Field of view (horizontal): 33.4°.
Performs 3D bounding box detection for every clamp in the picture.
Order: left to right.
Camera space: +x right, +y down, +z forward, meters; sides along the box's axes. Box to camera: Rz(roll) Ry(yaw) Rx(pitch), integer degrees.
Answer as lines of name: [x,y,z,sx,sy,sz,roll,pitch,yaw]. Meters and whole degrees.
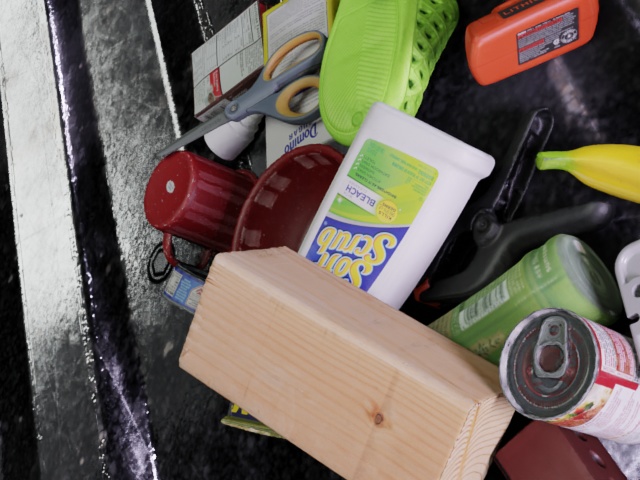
clamp: [0.133,-0.017,0.793,0.172,0.039,0.120,-38,39,30]

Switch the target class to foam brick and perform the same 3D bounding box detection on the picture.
foam brick: [0.160,0.155,0.679,0.051,0.052,0.078,-50,45,20]

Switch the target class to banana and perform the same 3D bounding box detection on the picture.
banana: [0.233,-0.024,0.668,0.198,0.069,0.037,24,130,41]

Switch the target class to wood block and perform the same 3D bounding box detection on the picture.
wood block: [0.017,0.090,0.716,0.206,0.090,0.091,29,108,28]

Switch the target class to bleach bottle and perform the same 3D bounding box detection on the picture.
bleach bottle: [0.029,0.028,0.806,0.103,0.068,0.251,30,100,25]

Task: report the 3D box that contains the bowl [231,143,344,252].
bowl: [-0.006,0.001,0.921,0.162,0.055,0.162,-22,59,40]

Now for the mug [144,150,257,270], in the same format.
mug: [-0.120,-0.026,1.037,0.093,0.081,0.117,10,81,49]

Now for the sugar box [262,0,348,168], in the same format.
sugar box: [-0.007,-0.150,0.996,0.094,0.048,0.176,-22,62,38]

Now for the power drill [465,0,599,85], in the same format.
power drill: [0.114,-0.208,0.828,0.184,0.057,0.188,-24,56,1]

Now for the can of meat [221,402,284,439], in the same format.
can of meat: [-0.027,0.123,0.893,0.102,0.057,0.084,1,72,47]

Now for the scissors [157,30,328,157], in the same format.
scissors: [-0.063,-0.110,0.972,0.202,0.016,0.096,-40,55,16]

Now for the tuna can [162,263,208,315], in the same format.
tuna can: [-0.099,0.053,0.978,0.086,0.086,0.034,26,91,49]

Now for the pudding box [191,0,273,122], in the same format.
pudding box: [-0.084,-0.180,1.097,0.114,0.039,0.090,-29,52,34]

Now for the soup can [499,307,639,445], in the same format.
soup can: [0.168,0.086,0.660,0.069,0.102,0.068,-21,59,40]
